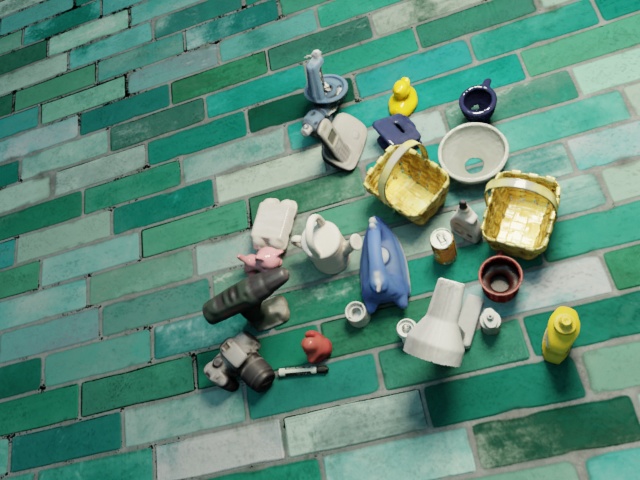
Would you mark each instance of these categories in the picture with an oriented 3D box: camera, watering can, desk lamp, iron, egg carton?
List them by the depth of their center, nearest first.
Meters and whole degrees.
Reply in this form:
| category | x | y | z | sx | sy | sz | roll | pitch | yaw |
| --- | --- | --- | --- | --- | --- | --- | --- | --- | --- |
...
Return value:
| category | x | y | z | sx | sy | sz | roll | pitch | yaw |
| --- | --- | --- | --- | --- | --- | --- | --- | --- | --- |
| desk lamp | 0.263 | 0.176 | 1.208 | 0.117 | 0.214 | 0.203 | 14 | 73 | 22 |
| iron | 0.137 | 0.034 | 1.347 | 0.118 | 0.142 | 0.258 | -11 | 65 | 13 |
| camera | -0.184 | 0.305 | 1.354 | 0.136 | 0.101 | 0.143 | 39 | 83 | 27 |
| watering can | 0.013 | 0.003 | 1.368 | 0.172 | 0.194 | 0.101 | -17 | 64 | 10 |
| egg carton | -0.119 | -0.039 | 1.496 | 0.107 | 0.069 | 0.150 | 6 | 70 | 19 |

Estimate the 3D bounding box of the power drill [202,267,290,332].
| category | x | y | z | sx | sy | sz | roll | pitch | yaw |
| --- | --- | --- | --- | --- | --- | --- | --- | --- | --- |
| power drill | -0.149 | 0.145 | 1.350 | 0.229 | 0.209 | 0.075 | -24 | 63 | 7 |

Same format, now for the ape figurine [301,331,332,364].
| category | x | y | z | sx | sy | sz | roll | pitch | yaw |
| --- | --- | --- | --- | --- | --- | --- | --- | --- | --- |
| ape figurine | -0.016 | 0.247 | 1.332 | 0.076 | 0.092 | 0.078 | 8 | 71 | 20 |

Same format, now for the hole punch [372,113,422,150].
| category | x | y | z | sx | sy | sz | roll | pitch | yaw |
| --- | --- | --- | --- | --- | --- | --- | --- | --- | --- |
| hole punch | 0.200 | -0.279 | 1.487 | 0.101 | 0.091 | 0.108 | -36 | 62 | 0 |

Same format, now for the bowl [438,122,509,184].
| category | x | y | z | sx | sy | sz | roll | pitch | yaw |
| --- | --- | --- | --- | --- | --- | --- | --- | --- | --- |
| bowl | 0.377 | -0.201 | 1.410 | 0.167 | 0.075 | 0.167 | -6 | 66 | 15 |

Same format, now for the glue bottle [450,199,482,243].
| category | x | y | z | sx | sy | sz | roll | pitch | yaw |
| --- | --- | --- | --- | --- | --- | --- | --- | --- | --- |
| glue bottle | 0.331 | -0.050 | 1.305 | 0.078 | 0.173 | 0.037 | 34 | 81 | 26 |

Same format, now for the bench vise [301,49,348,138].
| category | x | y | z | sx | sy | sz | roll | pitch | yaw |
| --- | --- | --- | --- | --- | --- | --- | --- | --- | --- |
| bench vise | 0.006 | -0.381 | 1.516 | 0.121 | 0.220 | 0.207 | 0 | 68 | 17 |

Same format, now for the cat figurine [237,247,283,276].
| category | x | y | z | sx | sy | sz | roll | pitch | yaw |
| --- | --- | --- | --- | --- | --- | --- | --- | --- | --- |
| cat figurine | -0.147 | 0.052 | 1.440 | 0.127 | 0.118 | 0.067 | 5 | 70 | 19 |

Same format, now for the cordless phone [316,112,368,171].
| category | x | y | z | sx | sy | sz | roll | pitch | yaw |
| --- | --- | --- | --- | --- | --- | --- | --- | --- | --- |
| cordless phone | 0.050 | -0.278 | 1.480 | 0.094 | 0.185 | 0.148 | 12 | 72 | 21 |

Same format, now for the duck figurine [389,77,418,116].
| category | x | y | z | sx | sy | sz | roll | pitch | yaw |
| --- | --- | --- | --- | --- | --- | --- | --- | --- | --- |
| duck figurine | 0.217 | -0.385 | 1.529 | 0.077 | 0.086 | 0.105 | 16 | 73 | 22 |

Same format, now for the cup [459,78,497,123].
| category | x | y | z | sx | sy | sz | roll | pitch | yaw |
| --- | --- | --- | --- | --- | --- | --- | --- | --- | --- |
| cup | 0.405 | -0.340 | 1.448 | 0.091 | 0.095 | 0.118 | 21 | 75 | 24 |
